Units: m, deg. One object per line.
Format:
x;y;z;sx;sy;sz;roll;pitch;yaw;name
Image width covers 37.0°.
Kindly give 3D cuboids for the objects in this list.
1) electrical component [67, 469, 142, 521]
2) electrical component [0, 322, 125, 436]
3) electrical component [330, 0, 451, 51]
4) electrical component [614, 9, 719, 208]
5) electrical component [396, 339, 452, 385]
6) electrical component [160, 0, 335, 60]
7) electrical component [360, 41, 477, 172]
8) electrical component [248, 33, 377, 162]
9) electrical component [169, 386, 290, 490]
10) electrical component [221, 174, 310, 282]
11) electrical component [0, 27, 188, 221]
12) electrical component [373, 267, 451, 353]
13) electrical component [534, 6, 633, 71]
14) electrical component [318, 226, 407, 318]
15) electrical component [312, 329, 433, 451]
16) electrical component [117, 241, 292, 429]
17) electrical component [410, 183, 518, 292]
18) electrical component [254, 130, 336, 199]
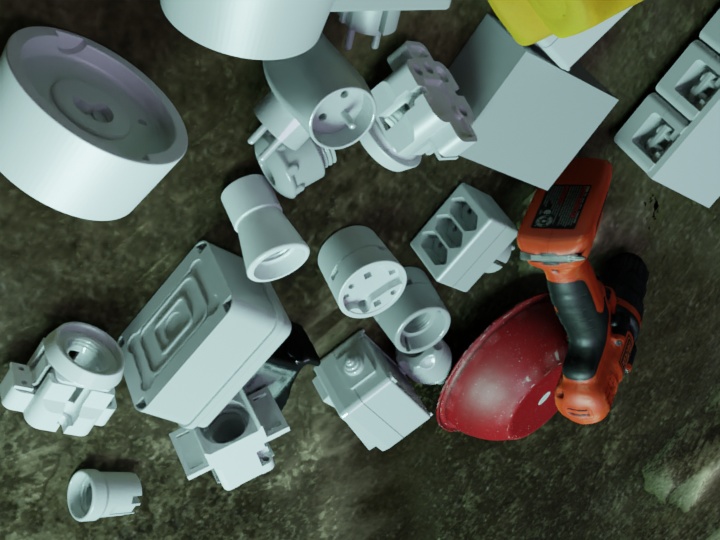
-0.202;0.178;0.854;0.046;0.040;0.040;9;124;-45;electrical component
-0.198;0.073;0.740;0.078;0.058;0.057;18;120;-37;electrical component
0.008;-0.166;0.645;0.083;0.047;0.075;-8;133;-26;electrical component
0.282;-0.134;0.838;0.089;0.061;0.150;17;119;-42;electrical component
0.058;0.077;0.917;0.043;0.043;0.062;-37;140;4;electrical component
-0.057;-0.159;0.573;0.099;0.099;0.064;-7;139;-27;electrical component
0.033;-0.101;0.709;0.057;0.078;0.058;-36;166;33;electrical component
-0.038;-0.100;0.658;0.079;0.077;0.044;-44;138;13;electrical component
-0.094;0.127;0.797;0.081;0.042;0.063;-25;139;-10;electrical component
-0.066;-0.031;0.716;0.044;0.065;0.044;-22;157;-10;electrical component
-0.156;-0.074;0.589;0.108;0.108;0.060;17;125;-41;electrical component
0.040;0.033;0.859;0.055;0.047;0.055;-18;137;-17;electrical component
0.138;-0.191;0.693;0.096;0.061;0.061;-44;138;13;electrical component
0.000;0.000;0.802;0.055;0.047;0.055;-18;137;-17;electrical component
0.005;0.100;0.891;0.061;0.061;0.096;-38;139;5;electrical component
-0.110;0.047;0.755;0.057;0.078;0.113;26;113;-42;electrical component
0.093;-0.020;0.841;0.077;0.047;0.065;20;118;-45;electrical component
-0.035;-0.079;0.706;0.062;0.048;0.048;-31;140;-13;electrical component
